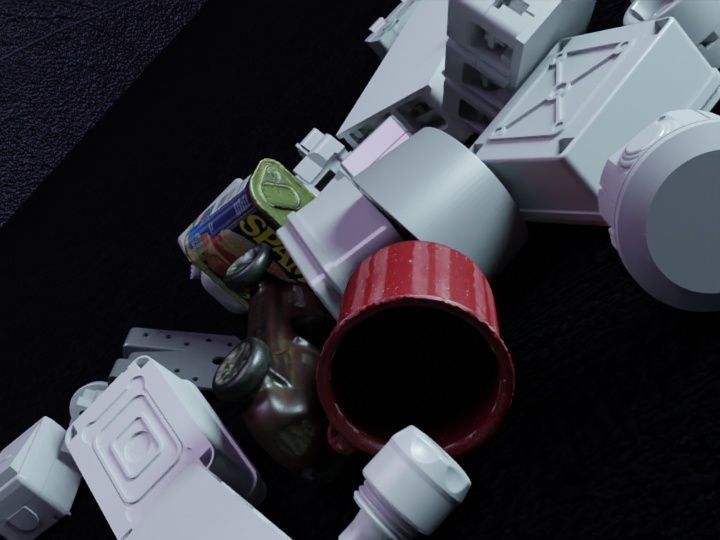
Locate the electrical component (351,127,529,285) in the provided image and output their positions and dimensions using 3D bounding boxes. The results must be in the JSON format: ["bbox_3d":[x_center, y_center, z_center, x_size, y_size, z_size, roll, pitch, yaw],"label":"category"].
[{"bbox_3d":[0.046,-0.031,0.616,0.064,0.099,0.099,-42,20,-9],"label":"electrical component"}]

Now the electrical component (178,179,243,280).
[{"bbox_3d":[-0.114,-0.024,0.951,0.096,0.062,0.061,-46,21,-2],"label":"electrical component"}]

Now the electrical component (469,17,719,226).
[{"bbox_3d":[0.129,-0.082,0.611,0.108,0.056,0.109,-50,21,-13],"label":"electrical component"}]

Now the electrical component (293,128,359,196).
[{"bbox_3d":[-0.025,-0.065,0.842,0.057,0.078,0.058,-49,-14,-7],"label":"electrical component"}]

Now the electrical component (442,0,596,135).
[{"bbox_3d":[0.099,-0.154,0.689,0.089,0.062,0.150,-50,-13,-12],"label":"electrical component"}]

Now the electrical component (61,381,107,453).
[{"bbox_3d":[-0.218,0.122,0.889,0.055,0.048,0.066,-104,34,-70],"label":"electrical component"}]

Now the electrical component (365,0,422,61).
[{"bbox_3d":[0.068,-0.234,0.998,0.121,0.063,0.079,-47,21,-4],"label":"electrical component"}]

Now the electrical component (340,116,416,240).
[{"bbox_3d":[0.040,-0.046,0.700,0.047,0.083,0.075,-43,59,6],"label":"electrical component"}]

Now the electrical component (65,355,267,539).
[{"bbox_3d":[-0.118,0.117,0.650,0.078,0.057,0.113,-46,45,-1],"label":"electrical component"}]

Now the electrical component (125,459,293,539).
[{"bbox_3d":[-0.068,0.161,0.520,0.089,0.062,0.150,-50,21,-13],"label":"electrical component"}]

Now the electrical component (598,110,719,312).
[{"bbox_3d":[0.143,-0.027,0.454,0.080,0.080,0.051,-41,16,11],"label":"electrical component"}]

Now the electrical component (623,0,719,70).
[{"bbox_3d":[0.187,-0.141,0.626,0.055,0.047,0.055,-38,22,18],"label":"electrical component"}]

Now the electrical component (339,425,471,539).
[{"bbox_3d":[0.017,0.106,0.492,0.062,0.043,0.043,-47,21,-1],"label":"electrical component"}]

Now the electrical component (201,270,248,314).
[{"bbox_3d":[-0.083,-0.013,0.883,0.095,0.054,0.059,-41,21,11],"label":"electrical component"}]

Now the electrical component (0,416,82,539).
[{"bbox_3d":[-0.269,0.168,0.886,0.062,0.061,0.096,-37,22,20],"label":"electrical component"}]

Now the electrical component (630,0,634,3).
[{"bbox_3d":[0.197,-0.185,0.687,0.055,0.047,0.055,-38,22,18],"label":"electrical component"}]

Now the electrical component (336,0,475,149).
[{"bbox_3d":[0.070,-0.164,0.868,0.105,0.060,0.186,-22,31,46],"label":"electrical component"}]

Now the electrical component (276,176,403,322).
[{"bbox_3d":[0.000,0.000,0.655,0.057,0.078,0.113,-37,26,-1],"label":"electrical component"}]
